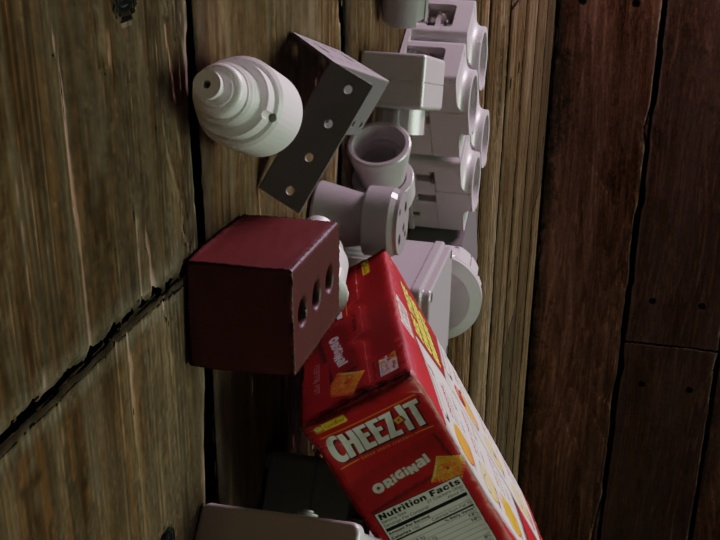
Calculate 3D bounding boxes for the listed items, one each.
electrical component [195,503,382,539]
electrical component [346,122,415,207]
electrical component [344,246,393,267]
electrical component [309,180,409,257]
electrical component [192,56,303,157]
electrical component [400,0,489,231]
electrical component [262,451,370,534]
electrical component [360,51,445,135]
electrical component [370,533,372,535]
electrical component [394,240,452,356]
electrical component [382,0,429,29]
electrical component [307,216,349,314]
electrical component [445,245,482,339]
[{"bbox_3d":[-0.037,0.165,0.518,0.048,0.100,0.099,41,55,-57],"label":"electrical component"},{"bbox_3d":[0.015,-0.069,0.752,0.055,0.045,0.045,81,20,-50],"label":"electrical component"},{"bbox_3d":[0.000,0.000,0.720,0.043,0.043,0.081,-18,113,-76],"label":"electrical component"},{"bbox_3d":[0.000,-0.032,0.675,0.045,0.055,0.045,6,90,-78],"label":"electrical component"},{"bbox_3d":[-0.052,-0.072,0.463,0.078,0.040,0.040,7,89,-77],"label":"electrical component"},{"bbox_3d":[0.076,-0.134,0.954,0.186,0.060,0.105,80,21,-51],"label":"electrical component"},{"bbox_3d":[-0.020,0.149,0.660,0.096,0.061,0.061,52,46,-72],"label":"electrical component"},{"bbox_3d":[0.030,-0.118,0.786,0.083,0.047,0.075,-31,126,-74],"label":"electrical component"},{"bbox_3d":[0.029,0.241,0.802,0.056,0.109,0.108,-17,121,-32],"label":"electrical component"},{"bbox_3d":[0.037,0.043,0.874,0.108,0.056,0.108,-57,151,-63],"label":"electrical component"},{"bbox_3d":[0.033,-0.204,0.780,0.046,0.040,0.040,91,13,-45],"label":"electrical component"},{"bbox_3d":[-0.027,-0.004,0.599,0.062,0.048,0.048,-80,169,-47],"label":"electrical component"},{"bbox_3d":[0.069,0.017,0.952,0.051,0.080,0.080,-67,160,-66],"label":"electrical component"}]
